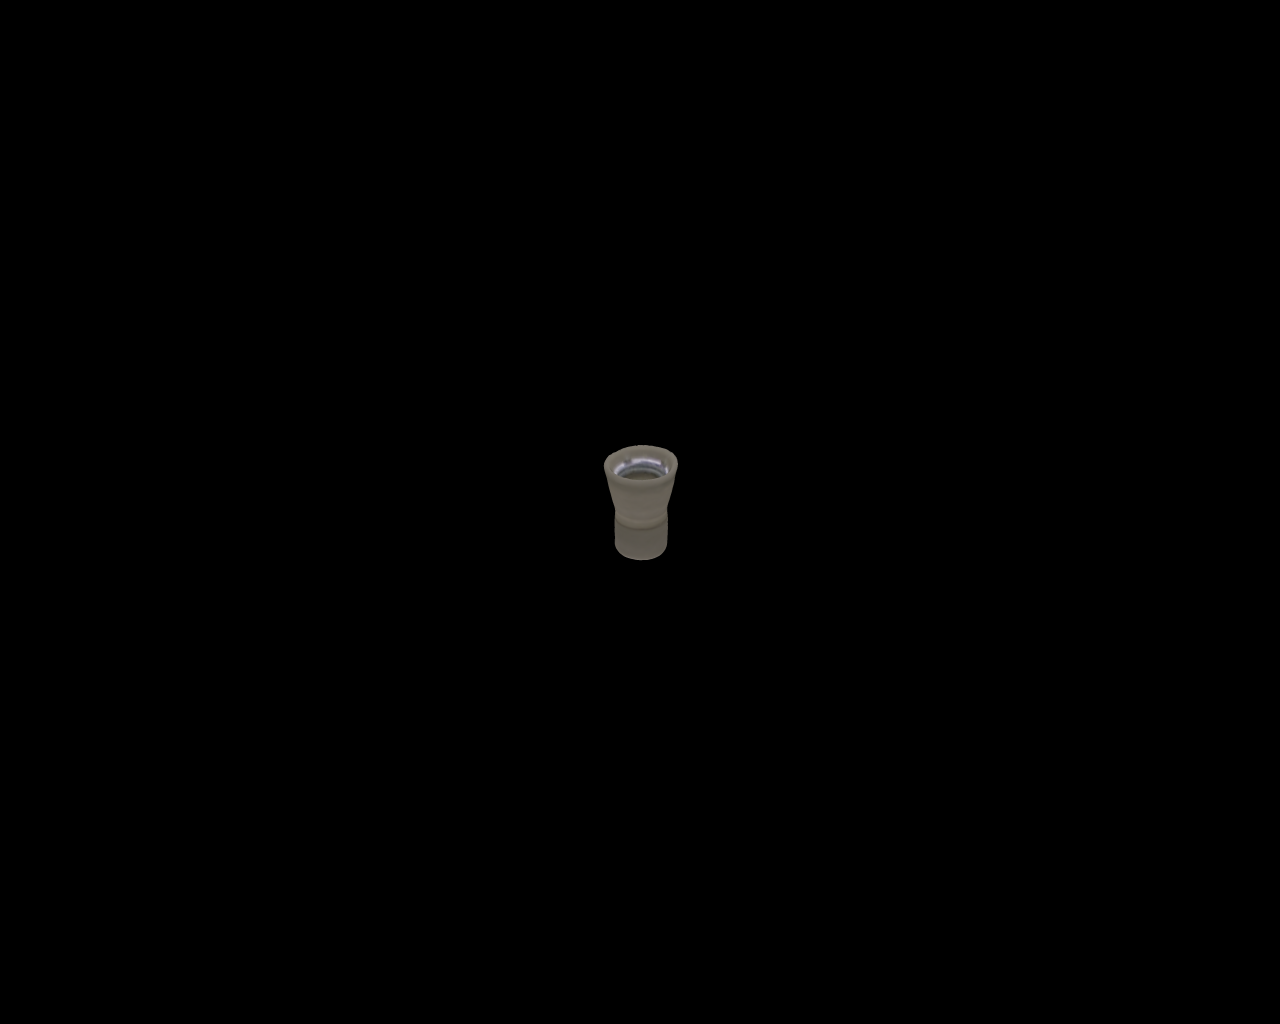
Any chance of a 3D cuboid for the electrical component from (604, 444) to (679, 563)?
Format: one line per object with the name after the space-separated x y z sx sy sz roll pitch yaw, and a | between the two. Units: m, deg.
0.001 -0.003 0.650 0.044 0.065 0.044 0 33 0 | electrical component
